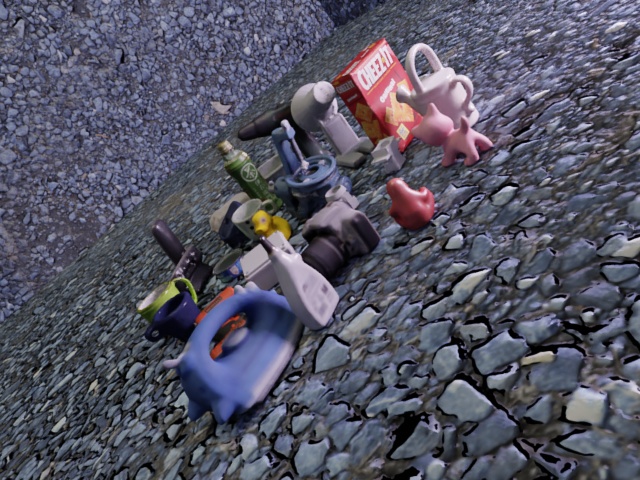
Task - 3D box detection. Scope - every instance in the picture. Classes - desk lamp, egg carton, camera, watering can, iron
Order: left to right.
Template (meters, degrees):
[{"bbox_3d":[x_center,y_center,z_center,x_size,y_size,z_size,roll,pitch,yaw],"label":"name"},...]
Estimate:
[{"bbox_3d":[-0.234,-0.070,1.584,0.150,0.069,0.107,-43,22,-14],"label":"egg carton"},{"bbox_3d":[-0.126,0.149,0.884,0.118,0.142,0.259,-14,32,46],"label":"iron"},{"bbox_3d":[0.009,0.004,1.020,0.137,0.101,0.142,-48,24,-24],"label":"camera"},{"bbox_3d":[0.032,-0.300,1.436,0.118,0.214,0.202,-42,22,-9],"label":"desk lamp"},{"bbox_3d":[0.228,-0.305,1.169,0.172,0.194,0.101,-21,27,36],"label":"watering can"}]

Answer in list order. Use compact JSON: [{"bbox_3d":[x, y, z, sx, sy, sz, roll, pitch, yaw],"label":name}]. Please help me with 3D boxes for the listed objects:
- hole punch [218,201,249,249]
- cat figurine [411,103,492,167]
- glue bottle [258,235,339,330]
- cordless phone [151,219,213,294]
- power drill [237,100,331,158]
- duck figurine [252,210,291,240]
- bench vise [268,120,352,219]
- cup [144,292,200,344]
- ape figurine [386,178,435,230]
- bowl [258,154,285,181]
[{"bbox_3d":[-0.219,-0.038,1.469,0.101,0.091,0.108,-42,22,-11],"label":"hole punch"},{"bbox_3d":[0.233,-0.198,1.052,0.067,0.118,0.127,-46,23,-20],"label":"cat figurine"},{"bbox_3d":[-0.040,0.058,0.890,0.037,0.173,0.078,-17,30,42],"label":"glue bottle"},{"bbox_3d":[-0.359,0.049,1.383,0.094,0.185,0.147,-29,24,21],"label":"cordless phone"},{"bbox_3d":[-0.079,-0.278,1.569,0.229,0.209,0.075,-36,22,4],"label":"power drill"},{"bbox_3d":[-0.117,-0.031,1.303,0.077,0.086,0.104,-26,25,27],"label":"duck figurine"},{"bbox_3d":[-0.060,-0.151,1.273,0.207,0.220,0.121,-25,25,29],"label":"bench vise"},{"bbox_3d":[-0.277,0.174,1.131,0.118,0.095,0.091,-46,23,-20],"label":"cup"},{"bbox_3d":[0.145,-0.067,0.962,0.077,0.092,0.076,-27,25,26],"label":"ape figurine"},{"bbox_3d":[-0.124,-0.180,1.626,0.167,0.075,0.167,-32,23,15],"label":"bowl"}]
